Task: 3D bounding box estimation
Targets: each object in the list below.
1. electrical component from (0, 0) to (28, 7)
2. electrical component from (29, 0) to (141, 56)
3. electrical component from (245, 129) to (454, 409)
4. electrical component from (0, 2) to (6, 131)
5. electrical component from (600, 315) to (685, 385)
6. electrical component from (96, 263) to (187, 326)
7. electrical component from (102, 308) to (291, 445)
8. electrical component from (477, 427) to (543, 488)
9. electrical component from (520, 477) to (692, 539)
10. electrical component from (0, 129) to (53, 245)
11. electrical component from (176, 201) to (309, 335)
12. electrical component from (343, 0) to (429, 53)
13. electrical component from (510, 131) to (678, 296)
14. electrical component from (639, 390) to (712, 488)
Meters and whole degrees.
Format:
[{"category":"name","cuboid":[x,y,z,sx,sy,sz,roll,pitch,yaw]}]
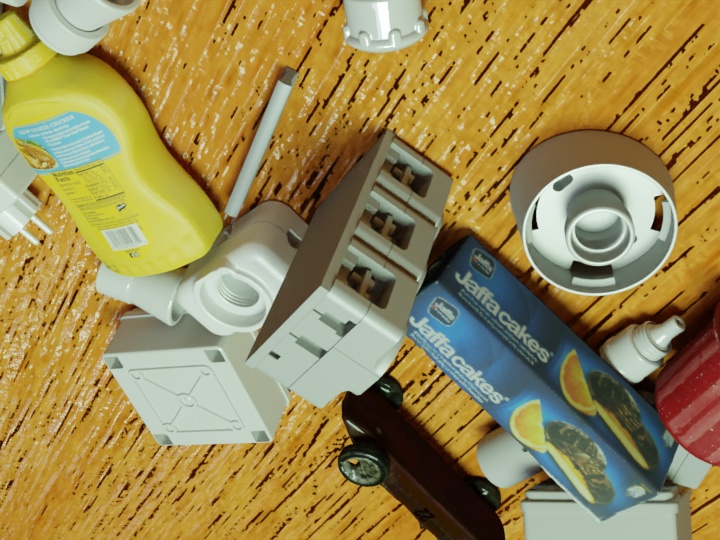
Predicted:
[{"category":"electrical component","cuboid":[-0.227,-0.184,0.637,0.078,0.040,0.040,18,134,2]},{"category":"electrical component","cuboid":[-0.163,-0.158,0.636,0.055,0.045,0.045,-28,118,37]},{"category":"electrical component","cuboid":[0.000,0.000,0.654,0.062,0.150,0.089,34,133,-12]},{"category":"electrical component","cuboid":[-0.287,-0.138,0.689,0.109,0.056,0.108,17,135,3]},{"category":"electrical component","cuboid":[0.190,0.050,0.718,0.035,0.035,0.061,35,130,-14]},{"category":"electrical component","cuboid":[-0.161,0.010,0.794,0.065,0.044,0.044,19,135,8]},{"category":"electrical component","cuboid":[-0.125,0.082,0.837,0.109,0.056,0.108,-5,129,23]},{"category":"electrical component","cuboid":[0.131,0.128,0.803,0.043,0.043,0.081,38,132,-17]},{"category":"electrical component","cuboid":[0.184,0.184,0.789,0.109,0.109,0.056,-4,85,22]},{"category":"electrical component","cuboid":[-0.254,-0.047,0.768,0.083,0.047,0.076,-29,117,37]},{"category":"electrical component","cuboid":[-0.079,0.003,0.746,0.095,0.059,0.054,-29,117,37]},{"category":"electrical component","cuboid":[0.011,-0.153,0.584,0.048,0.048,0.062,2,125,17]},{"category":"electrical component","cuboid":[0.141,-0.035,0.652,0.099,0.064,0.099,3,122,4]},{"category":"electrical component","cuboid":[0.211,0.107,0.754,0.077,0.047,0.065,16,134,4]}]
